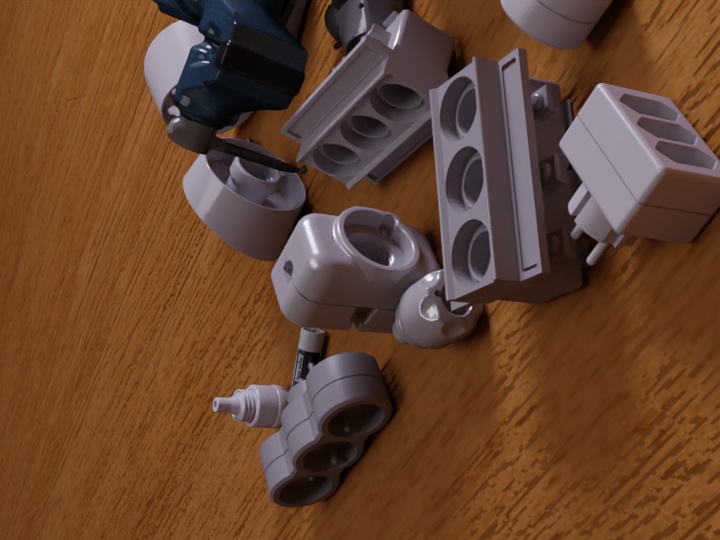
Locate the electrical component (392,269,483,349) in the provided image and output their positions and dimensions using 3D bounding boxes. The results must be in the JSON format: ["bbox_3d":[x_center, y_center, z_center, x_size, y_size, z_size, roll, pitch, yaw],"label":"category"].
[{"bbox_3d":[0.042,0.028,0.654,0.062,0.043,0.043,-37,53,54],"label":"electrical component"}]

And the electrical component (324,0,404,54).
[{"bbox_3d":[0.000,-0.186,0.771,0.079,0.043,0.077,-31,58,55],"label":"electrical component"}]

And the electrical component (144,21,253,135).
[{"bbox_3d":[-0.140,-0.169,0.967,0.099,0.099,0.064,-52,48,44],"label":"electrical component"}]

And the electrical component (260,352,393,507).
[{"bbox_3d":[-0.030,0.101,0.762,0.138,0.052,0.073,-58,38,39],"label":"electrical component"}]

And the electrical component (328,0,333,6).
[{"bbox_3d":[-0.012,-0.234,0.805,0.040,0.040,0.078,22,104,60],"label":"electrical component"}]

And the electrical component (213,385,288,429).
[{"bbox_3d":[-0.086,0.108,0.851,0.035,0.061,0.035,-18,69,59],"label":"electrical component"}]

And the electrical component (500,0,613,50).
[{"bbox_3d":[0.101,-0.190,0.581,0.073,0.052,0.138,-57,39,39],"label":"electrical component"}]

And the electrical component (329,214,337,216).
[{"bbox_3d":[-0.023,-0.006,0.778,0.055,0.048,0.066,-136,57,-64],"label":"electrical component"}]

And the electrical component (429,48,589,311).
[{"bbox_3d":[0.080,-0.045,0.580,0.079,0.063,0.121,-29,60,56],"label":"electrical component"}]

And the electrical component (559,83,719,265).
[{"bbox_3d":[0.125,-0.036,0.513,0.076,0.047,0.065,-61,37,36],"label":"electrical component"}]

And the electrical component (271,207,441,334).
[{"bbox_3d":[0.000,0.000,0.682,0.059,0.095,0.053,-58,38,38],"label":"electrical component"}]

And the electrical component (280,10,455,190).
[{"bbox_3d":[0.011,-0.112,0.715,0.121,0.079,0.063,-36,32,53],"label":"electrical component"}]

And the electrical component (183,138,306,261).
[{"bbox_3d":[-0.094,-0.058,0.865,0.064,0.099,0.099,-56,39,31],"label":"electrical component"}]

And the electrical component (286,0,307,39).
[{"bbox_3d":[-0.079,-0.231,0.911,0.062,0.061,0.096,44,115,55],"label":"electrical component"}]
